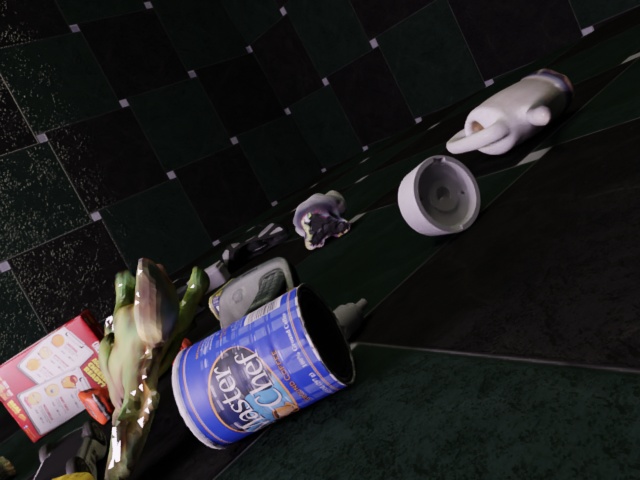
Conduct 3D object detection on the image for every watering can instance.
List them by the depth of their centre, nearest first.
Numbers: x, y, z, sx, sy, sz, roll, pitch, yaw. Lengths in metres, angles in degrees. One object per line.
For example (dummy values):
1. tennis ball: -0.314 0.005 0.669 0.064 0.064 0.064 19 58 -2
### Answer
1. watering can: 0.363 -0.226 0.925 0.225 0.103 0.347 -33 8 -10

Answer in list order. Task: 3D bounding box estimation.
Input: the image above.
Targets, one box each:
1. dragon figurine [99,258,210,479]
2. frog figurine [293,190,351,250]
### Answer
1. dragon figurine: -0.224 0.175 0.609 0.248 0.122 0.402 -99 27 -59
2. frog figurine: 0.004 -0.061 1.209 0.136 0.122 0.162 -49 14 19
